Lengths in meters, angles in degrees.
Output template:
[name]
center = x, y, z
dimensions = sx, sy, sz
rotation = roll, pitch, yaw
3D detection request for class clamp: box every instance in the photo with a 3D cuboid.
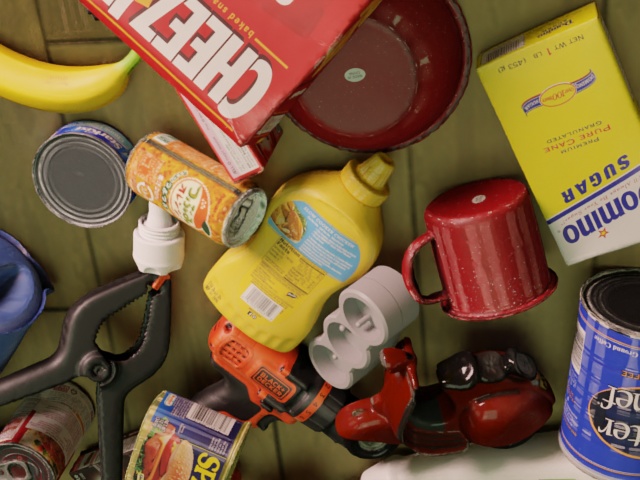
[clamp]
center = -0.202, 0.107, 0.911
dimensions = 0.164, 0.036, 0.210
rotation = 28, 91, -22

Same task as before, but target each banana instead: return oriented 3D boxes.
[banana]
center = -0.234, -0.141, 0.844
dimensions = 0.198, 0.037, 0.070
rotation = 14, 102, 3

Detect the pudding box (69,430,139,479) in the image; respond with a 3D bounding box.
[pudding box]
center = -0.173, 0.242, 1.037
dimensions = 0.090, 0.039, 0.113
rotation = -24, 111, 23

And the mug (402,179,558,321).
[mug]
center = 0.116, 0.009, 0.812
dimensions = 0.117, 0.093, 0.081
rotation = -21, 110, -8

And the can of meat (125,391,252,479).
[can of meat]
center = -0.115, 0.188, 0.920
dimensions = 0.084, 0.057, 0.102
rotation = 23, 118, 3

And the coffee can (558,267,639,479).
[coffee can]
center = 0.246, 0.107, 0.835
dimensions = 0.103, 0.102, 0.140
rotation = 6, 119, 9

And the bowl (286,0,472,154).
[bowl]
center = 0.029, -0.127, 0.781
dimensions = 0.162, 0.055, 0.162
rotation = 5, 119, 9

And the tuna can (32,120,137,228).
[tuna can]
center = -0.191, -0.055, 0.880
dimensions = 0.086, 0.033, 0.086
rotation = 5, 119, 9

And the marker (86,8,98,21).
[marker]
center = -0.118, -0.176, 0.807
dimensions = 0.121, 0.020, 0.020
rotation = 1, 119, 11

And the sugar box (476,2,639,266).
[sugar box]
center = 0.191, -0.073, 0.781
dimensions = 0.093, 0.048, 0.176
rotation = -21, 111, 21

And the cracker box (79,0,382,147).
[cracker box]
center = -0.037, -0.193, 0.703
dimensions = 0.164, 0.072, 0.214
rotation = 42, 102, 1

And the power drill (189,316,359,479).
[power drill]
center = -0.058, 0.169, 0.964
dimensions = 0.184, 0.057, 0.188
rotation = 39, 117, -8

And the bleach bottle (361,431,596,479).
[bleach bottle]
center = 0.139, 0.229, 0.950
dimensions = 0.251, 0.068, 0.102
rotation = -12, 115, 21

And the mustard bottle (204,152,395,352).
[mustard bottle]
center = -0.006, 0.001, 0.857
dimensions = 0.096, 0.058, 0.192
rotation = 40, 119, -4

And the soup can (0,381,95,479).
[soup can]
center = -0.257, 0.183, 0.986
dimensions = 0.068, 0.102, 0.068
rotation = 5, 119, 9

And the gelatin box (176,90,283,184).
[gelatin box]
center = -0.066, -0.097, 0.807
dimensions = 0.030, 0.073, 0.089
rotation = -24, 111, 22

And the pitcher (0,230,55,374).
[pitcher]
center = -0.356, 0.105, 0.946
dimensions = 0.149, 0.145, 0.243
rotation = 30, 123, -9
